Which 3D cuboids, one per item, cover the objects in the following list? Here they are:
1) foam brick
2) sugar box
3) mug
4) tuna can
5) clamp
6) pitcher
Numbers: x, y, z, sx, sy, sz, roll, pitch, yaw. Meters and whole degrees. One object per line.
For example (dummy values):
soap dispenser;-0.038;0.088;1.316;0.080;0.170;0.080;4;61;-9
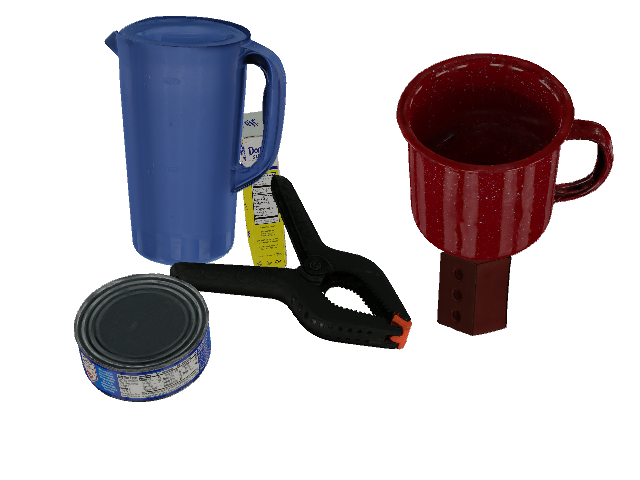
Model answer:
foam brick;0.154;0.050;1.076;0.051;0.078;0.053;-12;20;-38
sugar box;-0.073;-0.061;1.309;0.048;0.176;0.093;-9;25;-6
mug;0.102;-0.044;0.593;0.117;0.093;0.081;-2;-41;5
tuna can;-0.114;0.062;0.690;0.086;0.034;0.086;-1;42;0
clamp;-0.017;0.037;0.949;0.210;0.036;0.164;37;53;21
pitcher;-0.130;-0.100;1.089;0.144;0.243;0.149;-11;27;-28
